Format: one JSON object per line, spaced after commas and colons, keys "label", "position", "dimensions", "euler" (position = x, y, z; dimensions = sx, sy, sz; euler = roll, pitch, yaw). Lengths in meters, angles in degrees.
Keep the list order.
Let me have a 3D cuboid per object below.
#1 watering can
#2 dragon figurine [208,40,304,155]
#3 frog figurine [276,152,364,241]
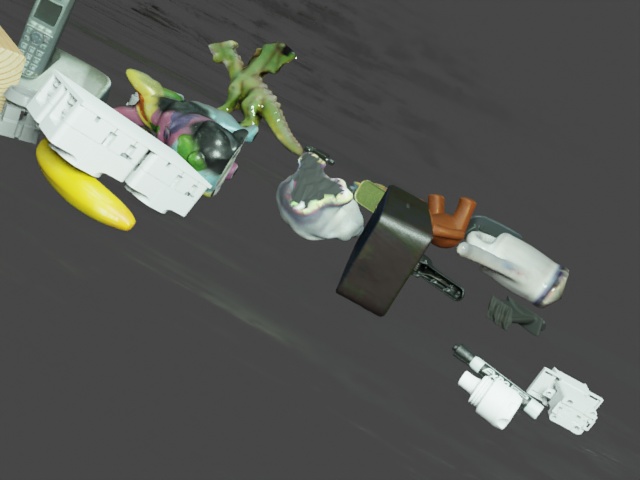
{"label": "watering can", "position": [0.394, 0.055, 1.062], "dimensions": [0.226, 0.103, 0.349], "euler": [35, 18, 20]}
{"label": "dragon figurine", "position": [-0.150, -0.410, 1.360], "dimensions": [0.414, 0.241, 0.122], "euler": [32, 12, 21]}
{"label": "frog figurine", "position": [0.003, -0.041, 0.823], "dimensions": [0.138, 0.124, 0.156], "euler": [26, -21, 25]}
